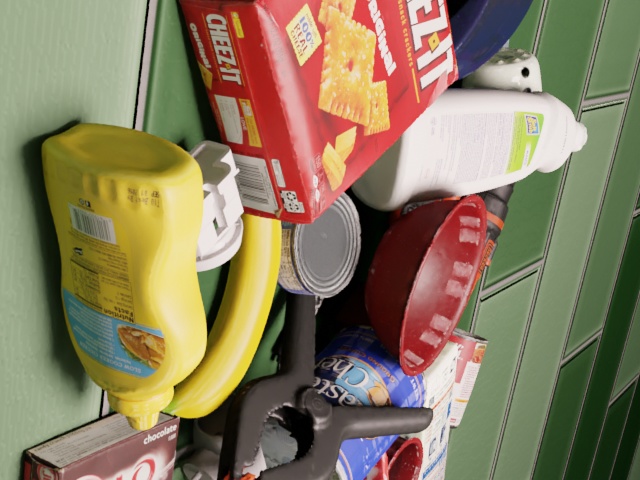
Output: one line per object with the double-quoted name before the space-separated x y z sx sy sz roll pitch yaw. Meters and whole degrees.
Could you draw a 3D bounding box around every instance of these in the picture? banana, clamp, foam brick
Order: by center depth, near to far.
"banana" -0.064 0.050 0.782 0.069 0.037 0.198 30 81 -62
"clamp" -0.015 0.122 0.817 0.209 0.164 0.036 -31 171 -46
"foam brick" 0.051 0.089 0.995 0.051 0.053 0.078 -49 145 -34

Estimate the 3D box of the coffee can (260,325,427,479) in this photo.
"coffee can" 0.014 0.153 0.916 0.140 0.103 0.103 -42 141 -43

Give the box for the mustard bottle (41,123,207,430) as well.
"mustard bottle" -0.110 0.033 0.624 0.058 0.096 0.192 -37 137 -47

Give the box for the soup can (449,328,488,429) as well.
"soup can" 0.135 0.147 1.166 0.068 0.069 0.102 14 95 -62

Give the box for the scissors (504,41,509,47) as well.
"scissors" 0.175 -0.204 1.073 0.096 0.016 0.202 -11 116 -57

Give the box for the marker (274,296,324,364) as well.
"marker" -0.007 0.050 0.902 0.121 0.020 0.020 -64 151 -13

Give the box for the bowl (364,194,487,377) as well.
"bowl" 0.082 0.030 0.895 0.161 0.055 0.162 -47 148 -42

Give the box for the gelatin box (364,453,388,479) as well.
"gelatin box" 0.017 0.217 0.943 0.073 0.089 0.030 -89 164 -62

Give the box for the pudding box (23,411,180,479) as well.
"pudding box" -0.146 0.167 0.706 0.113 0.039 0.090 -19 123 -56

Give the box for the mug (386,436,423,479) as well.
"mug" 0.047 0.224 1.040 0.093 0.082 0.117 -64 151 -13

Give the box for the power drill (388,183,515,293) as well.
"power drill" 0.141 -0.032 1.076 0.184 0.057 0.187 -67 152 -10

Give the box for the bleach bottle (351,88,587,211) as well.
"bleach bottle" 0.146 -0.084 0.953 0.250 0.068 0.103 -5 112 -37

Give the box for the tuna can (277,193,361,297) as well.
"tuna can" -0.005 0.001 0.836 0.085 0.034 0.086 -6 98 -52

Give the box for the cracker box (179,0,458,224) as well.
"cracker box" 0.012 -0.136 0.743 0.213 0.072 0.164 -45 134 -38
